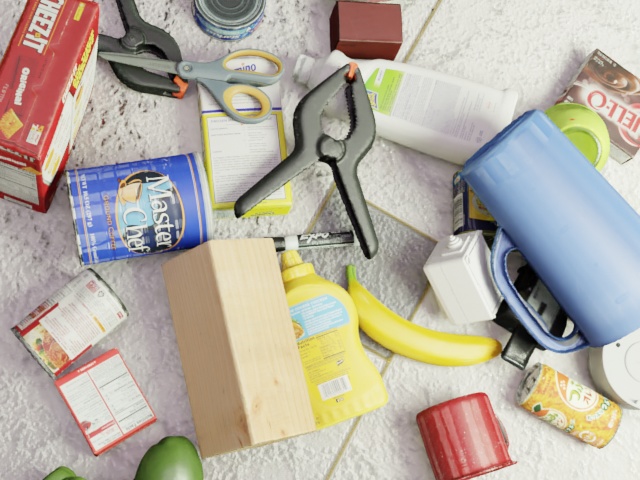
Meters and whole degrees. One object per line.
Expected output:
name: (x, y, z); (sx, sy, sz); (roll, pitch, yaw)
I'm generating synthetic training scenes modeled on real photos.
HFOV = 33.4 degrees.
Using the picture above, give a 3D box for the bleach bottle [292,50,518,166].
bleach bottle: (0.093, -0.164, 1.225); (0.251, 0.068, 0.102); (20, 72, -2)

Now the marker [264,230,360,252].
marker: (-0.008, 0.001, 1.188); (0.121, 0.020, 0.020); (-5, 77, -11)

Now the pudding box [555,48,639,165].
pudding box: (0.347, -0.159, 1.278); (0.113, 0.039, 0.090); (36, 74, 1)

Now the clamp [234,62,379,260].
clamp: (0.016, -0.088, 1.160); (0.164, 0.036, 0.210); (24, 78, -14)

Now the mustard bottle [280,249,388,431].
mustard bottle: (-0.002, 0.101, 1.142); (0.096, 0.058, 0.191); (-21, 80, 4)

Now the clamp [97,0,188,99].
clamp: (-0.211, -0.231, 1.201); (0.171, 0.039, 0.120); (34, 78, -7)

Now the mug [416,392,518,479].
mug: (0.160, 0.210, 1.136); (0.117, 0.093, 0.081); (-3, 69, -42)

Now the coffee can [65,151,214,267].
coffee can: (-0.189, -0.033, 1.122); (0.140, 0.103, 0.103); (-9, 78, -11)

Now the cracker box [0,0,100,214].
cracker box: (-0.282, -0.136, 1.073); (0.072, 0.214, 0.164); (19, 74, -8)

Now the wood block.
wood block: (-0.084, 0.109, 1.096); (0.090, 0.091, 0.206); (-2, 74, -45)

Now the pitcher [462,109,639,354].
pitcher: (0.255, -0.008, 1.126); (0.243, 0.145, 0.149); (49, 51, -1)

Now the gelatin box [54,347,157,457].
gelatin box: (-0.222, 0.168, 1.105); (0.073, 0.030, 0.089); (-30, 83, -17)

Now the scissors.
scissors: (-0.137, -0.168, 1.165); (0.201, 0.016, 0.096); (-6, 75, -10)

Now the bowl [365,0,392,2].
bowl: (0.059, -0.353, 1.243); (0.162, 0.055, 0.162); (5, 56, -8)

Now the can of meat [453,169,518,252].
can of meat: (0.201, -0.035, 1.213); (0.102, 0.057, 0.084); (4, 74, -9)

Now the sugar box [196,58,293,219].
sugar box: (-0.086, -0.114, 1.191); (0.093, 0.048, 0.176); (-3, 73, -11)

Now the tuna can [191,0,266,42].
tuna can: (-0.105, -0.275, 1.232); (0.086, 0.034, 0.086); (2, 76, -9)

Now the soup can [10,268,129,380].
soup can: (-0.257, 0.085, 1.099); (0.102, 0.068, 0.068); (-41, 86, -17)

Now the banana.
banana: (0.105, 0.098, 1.174); (0.198, 0.037, 0.069); (29, 73, -2)

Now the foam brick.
foam brick: (0.054, -0.243, 1.242); (0.078, 0.053, 0.051); (1, 75, -10)
